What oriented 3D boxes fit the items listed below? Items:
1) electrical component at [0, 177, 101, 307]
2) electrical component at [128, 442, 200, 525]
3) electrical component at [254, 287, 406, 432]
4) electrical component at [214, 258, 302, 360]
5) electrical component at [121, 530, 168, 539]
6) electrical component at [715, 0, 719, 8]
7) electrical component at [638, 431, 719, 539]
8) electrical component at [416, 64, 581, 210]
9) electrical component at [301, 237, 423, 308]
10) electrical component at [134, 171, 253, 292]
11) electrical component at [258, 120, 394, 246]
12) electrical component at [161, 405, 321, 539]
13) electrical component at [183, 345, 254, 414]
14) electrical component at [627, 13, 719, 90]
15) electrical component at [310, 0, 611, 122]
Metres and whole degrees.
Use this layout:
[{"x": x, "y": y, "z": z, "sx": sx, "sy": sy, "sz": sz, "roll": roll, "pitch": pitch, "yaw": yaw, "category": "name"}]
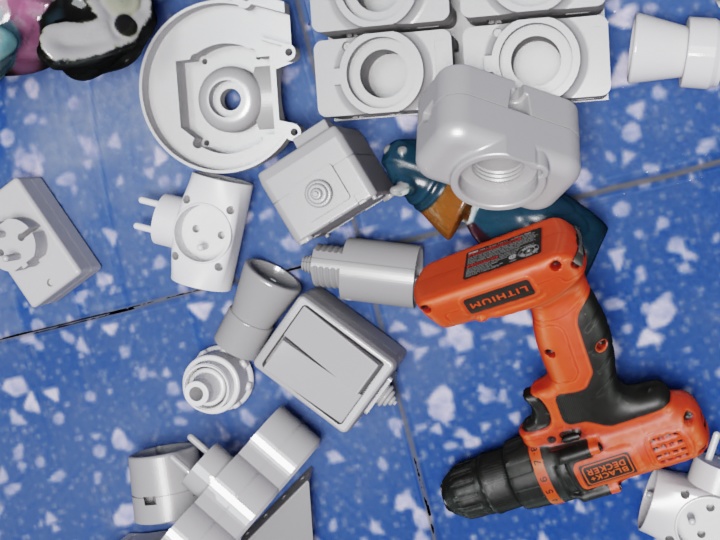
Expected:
[{"x": -0.239, "y": -0.019, "z": 0.765, "sx": 0.047, "sy": 0.076, "sz": 0.083, "roll": -35, "pitch": 89, "yaw": 12, "category": "electrical component"}, {"x": -0.138, "y": 0.152, "z": 0.775, "sx": 0.055, "sy": 0.055, "sz": 0.047, "roll": -9, "pitch": 91, "yaw": 12, "category": "electrical component"}, {"x": -0.015, "y": 0.065, "z": 0.737, "sx": 0.096, "sy": 0.061, "sz": 0.061, "roll": 37, "pitch": 101, "yaw": 5, "category": "electrical component"}, {"x": -0.075, "y": 0.030, "z": 0.756, "sx": 0.044, "sy": 0.044, "sz": 0.065, "roll": 31, "pitch": 106, "yaw": 7, "category": "electrical component"}, {"x": -0.148, "y": 0.222, "z": 0.779, "sx": 0.096, "sy": 0.062, "sz": 0.061, "roll": -3, "pitch": 95, "yaw": 12, "category": "electrical component"}, {"x": 0.231, "y": -0.204, "z": 0.634, "sx": 0.057, "sy": 0.113, "sz": 0.078, "roll": -32, "pitch": 89, "yaw": 10, "category": "electrical component"}, {"x": 0.232, "y": 0.145, "z": 0.705, "sx": 0.077, "sy": 0.044, "sz": 0.079, "roll": 17, "pitch": 99, "yaw": 9, "category": "electrical component"}, {"x": 0.084, "y": -0.076, "z": 0.653, "sx": 0.095, "sy": 0.053, "sz": 0.059, "roll": 15, "pitch": 57, "yaw": -17, "category": "electrical component"}, {"x": 0.000, "y": 0.000, "z": 0.736, "sx": 0.081, "sy": 0.043, "sz": 0.043, "roll": 7, "pitch": 97, "yaw": 10, "category": "electrical component"}, {"x": -0.121, "y": -0.031, "z": 0.756, "sx": 0.079, "sy": 0.044, "sz": 0.077, "roll": 14, "pitch": 98, "yaw": 9, "category": "electrical component"}, {"x": -0.023, "y": -0.059, "z": 0.707, "sx": 0.062, "sy": 0.096, "sz": 0.061, "roll": -31, "pitch": 89, "yaw": 12, "category": "electrical component"}, {"x": -0.097, "y": 0.144, "z": 0.738, "sx": 0.074, "sy": 0.052, "sz": 0.138, "roll": 40, "pitch": 63, "yaw": 5, "category": "electrical component"}, {"x": -0.105, "y": 0.080, "z": 0.756, "sx": 0.048, "sy": 0.062, "sz": 0.048, "roll": 1, "pitch": 96, "yaw": 11, "category": "electrical component"}, {"x": 0.200, "y": -0.138, "z": 0.681, "sx": 0.055, "sy": 0.045, "sz": 0.045, "roll": 7, "pitch": 97, "yaw": 10, "category": "electrical component"}, {"x": 0.065, "y": -0.157, "z": 0.698, "sx": 0.186, "sy": 0.060, "sz": 0.105, "roll": -3, "pitch": 95, "yaw": 11, "category": "electrical component"}]
